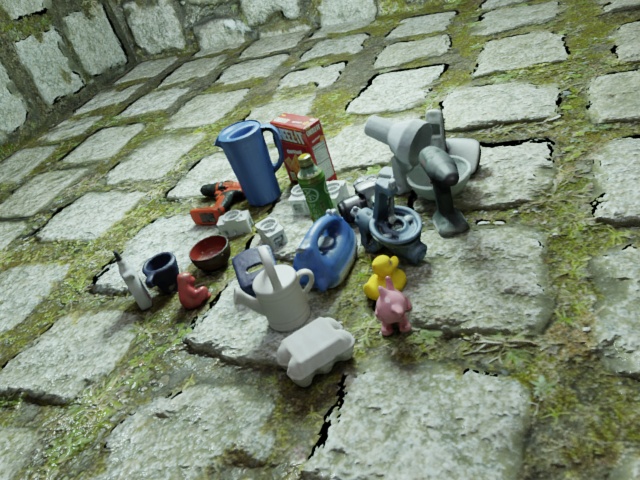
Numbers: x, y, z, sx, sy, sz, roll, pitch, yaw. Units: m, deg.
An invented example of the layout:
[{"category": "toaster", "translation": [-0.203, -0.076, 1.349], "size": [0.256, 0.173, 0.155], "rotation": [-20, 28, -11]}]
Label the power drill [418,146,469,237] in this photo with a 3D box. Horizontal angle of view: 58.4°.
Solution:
[{"category": "power drill", "translation": [0.292, -0.118, 1.345], "size": [0.075, 0.209, 0.229], "rotation": [-18, 34, 3]}]

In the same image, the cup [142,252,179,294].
[{"category": "cup", "translation": [-0.405, 0.101, 1.484], "size": [0.091, 0.095, 0.118], "rotation": [-6, 36, 19]}]

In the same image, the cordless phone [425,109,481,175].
[{"category": "cordless phone", "translation": [0.353, -0.264, 1.542], "size": [0.147, 0.185, 0.094], "rotation": [4, 40, 31]}]

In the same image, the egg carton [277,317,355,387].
[{"category": "egg carton", "translation": [-0.009, 0.220, 1.142], "size": [0.150, 0.069, 0.107], "rotation": [-31, 35, -16]}]

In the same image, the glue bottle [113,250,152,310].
[{"category": "glue bottle", "translation": [-0.482, 0.096, 1.457], "size": [0.037, 0.173, 0.078], "rotation": [-28, 35, -12]}]

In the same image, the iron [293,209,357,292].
[{"category": "iron", "translation": [0.013, 0.005, 1.371], "size": [0.118, 0.142, 0.259], "rotation": [2, 39, 29]}]

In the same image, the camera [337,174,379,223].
[{"category": "camera", "translation": [0.111, -0.109, 1.520], "size": [0.137, 0.101, 0.143], "rotation": [-22, 34, -3]}]

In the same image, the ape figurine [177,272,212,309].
[{"category": "ape figurine", "translation": [-0.323, 0.119, 1.420], "size": [0.076, 0.092, 0.077], "rotation": [-36, 37, -23]}]

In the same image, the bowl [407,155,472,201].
[{"category": "bowl", "translation": [0.315, -0.150, 1.500], "size": [0.167, 0.075, 0.167], "rotation": [-13, 34, 9]}]

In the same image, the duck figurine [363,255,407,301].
[{"category": "duck figurine", "translation": [0.137, 0.076, 1.259], "size": [0.105, 0.086, 0.077], "rotation": [-31, 36, -17]}]

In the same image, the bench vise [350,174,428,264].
[{"category": "bench vise", "translation": [0.138, -0.052, 1.319], "size": [0.206, 0.220, 0.122], "rotation": [6, 42, 33]}]

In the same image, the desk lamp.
[{"category": "desk lamp", "translation": [0.206, -0.233, 1.545], "size": [0.202, 0.214, 0.118], "rotation": [15, 47, 40]}]

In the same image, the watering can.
[{"category": "watering can", "translation": [-0.101, 0.102, 1.242], "size": [0.173, 0.194, 0.100], "rotation": [-35, 37, -22]}]

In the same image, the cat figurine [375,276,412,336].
[{"category": "cat figurine", "translation": [0.144, 0.128, 1.154], "size": [0.067, 0.118, 0.128], "rotation": [-11, 35, 13]}]

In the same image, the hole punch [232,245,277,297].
[{"category": "hole punch", "translation": [-0.149, 0.077, 1.394], "size": [0.108, 0.091, 0.101], "rotation": [-22, 34, -4]}]
